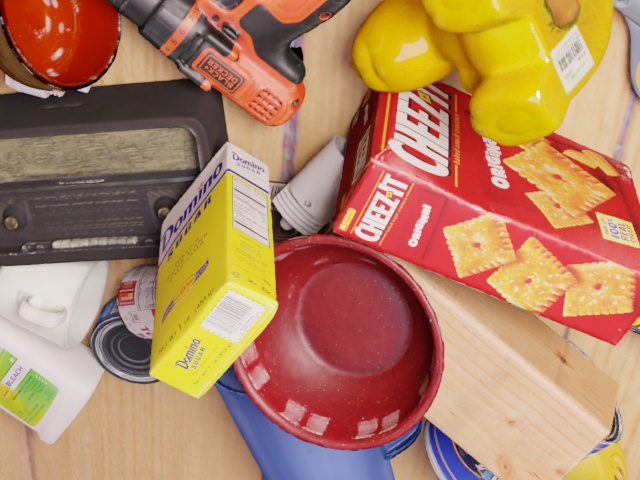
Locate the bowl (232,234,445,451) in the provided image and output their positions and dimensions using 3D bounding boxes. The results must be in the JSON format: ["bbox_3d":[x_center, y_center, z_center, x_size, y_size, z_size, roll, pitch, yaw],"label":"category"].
[{"bbox_3d":[0.016,0.067,0.765,0.162,0.055,0.162,6,108,19],"label":"bowl"}]

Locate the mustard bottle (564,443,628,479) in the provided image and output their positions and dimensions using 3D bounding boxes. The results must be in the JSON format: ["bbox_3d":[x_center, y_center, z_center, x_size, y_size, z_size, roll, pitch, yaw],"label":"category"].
[{"bbox_3d":[0.243,0.252,0.931,0.058,0.191,0.096,-20,120,22],"label":"mustard bottle"}]

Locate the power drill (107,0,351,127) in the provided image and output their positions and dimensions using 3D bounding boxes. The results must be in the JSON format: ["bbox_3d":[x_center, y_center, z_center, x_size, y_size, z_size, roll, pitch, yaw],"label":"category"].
[{"bbox_3d":[-0.046,-0.187,0.746,0.184,0.057,0.188,35,126,-21],"label":"power drill"}]

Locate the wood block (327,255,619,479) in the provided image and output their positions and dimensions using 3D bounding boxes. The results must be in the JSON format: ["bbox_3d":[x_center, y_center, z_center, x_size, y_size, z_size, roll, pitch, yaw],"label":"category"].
[{"bbox_3d":[0.117,0.090,0.818,0.206,0.090,0.090,40,115,5],"label":"wood block"}]

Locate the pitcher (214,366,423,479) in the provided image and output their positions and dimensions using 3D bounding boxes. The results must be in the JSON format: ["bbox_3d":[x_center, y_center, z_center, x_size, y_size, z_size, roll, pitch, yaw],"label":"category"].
[{"bbox_3d":[0.005,0.166,0.953,0.149,0.144,0.243,27,146,45],"label":"pitcher"}]

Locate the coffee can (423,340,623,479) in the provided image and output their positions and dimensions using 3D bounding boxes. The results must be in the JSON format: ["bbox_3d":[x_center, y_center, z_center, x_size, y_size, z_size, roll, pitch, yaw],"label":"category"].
[{"bbox_3d":[0.176,0.163,0.934,0.102,0.102,0.140,40,122,-19],"label":"coffee can"}]

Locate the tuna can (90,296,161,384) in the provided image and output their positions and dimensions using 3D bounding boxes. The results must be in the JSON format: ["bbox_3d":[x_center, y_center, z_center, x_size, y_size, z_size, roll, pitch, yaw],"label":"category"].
[{"bbox_3d":[-0.166,0.092,0.981,0.086,0.033,0.086,5,126,6],"label":"tuna can"}]

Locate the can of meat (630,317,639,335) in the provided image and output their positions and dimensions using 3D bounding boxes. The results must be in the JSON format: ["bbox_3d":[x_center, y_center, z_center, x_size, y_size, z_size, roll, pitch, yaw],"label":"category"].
[{"bbox_3d":[0.287,0.038,0.855,0.084,0.057,0.102,24,126,-11],"label":"can of meat"}]

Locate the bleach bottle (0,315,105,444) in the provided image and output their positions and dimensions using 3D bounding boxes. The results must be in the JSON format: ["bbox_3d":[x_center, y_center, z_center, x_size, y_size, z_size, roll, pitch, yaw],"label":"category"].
[{"bbox_3d":[-0.328,0.086,0.988,0.250,0.068,0.103,34,124,-12],"label":"bleach bottle"}]

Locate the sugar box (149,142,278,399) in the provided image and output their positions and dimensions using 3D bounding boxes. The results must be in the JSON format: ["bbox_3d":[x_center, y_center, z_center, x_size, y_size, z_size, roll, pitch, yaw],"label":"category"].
[{"bbox_3d":[-0.074,0.015,0.737,0.048,0.176,0.093,30,116,-26],"label":"sugar box"}]

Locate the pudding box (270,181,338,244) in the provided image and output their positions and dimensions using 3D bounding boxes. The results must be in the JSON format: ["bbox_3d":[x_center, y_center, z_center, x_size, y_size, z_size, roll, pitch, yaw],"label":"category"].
[{"bbox_3d":[-0.006,0.001,0.885,0.113,0.039,0.090,9,126,2],"label":"pudding box"}]

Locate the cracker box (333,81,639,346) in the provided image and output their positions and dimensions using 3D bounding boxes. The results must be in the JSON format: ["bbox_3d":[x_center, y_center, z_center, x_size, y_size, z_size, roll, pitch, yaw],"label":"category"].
[{"bbox_3d":[0.125,-0.033,0.762,0.213,0.164,0.072,23,123,-8],"label":"cracker box"}]

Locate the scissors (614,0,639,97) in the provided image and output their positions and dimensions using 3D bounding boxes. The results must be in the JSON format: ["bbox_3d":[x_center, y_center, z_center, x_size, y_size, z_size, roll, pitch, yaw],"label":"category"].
[{"bbox_3d":[0.209,-0.154,0.752,0.201,0.016,0.096,21,126,-6],"label":"scissors"}]

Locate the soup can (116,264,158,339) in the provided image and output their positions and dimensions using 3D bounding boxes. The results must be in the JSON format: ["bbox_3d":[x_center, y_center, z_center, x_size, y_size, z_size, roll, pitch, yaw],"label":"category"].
[{"bbox_3d":[-0.116,0.048,0.899,0.102,0.068,0.068,-8,128,45],"label":"soup can"}]
